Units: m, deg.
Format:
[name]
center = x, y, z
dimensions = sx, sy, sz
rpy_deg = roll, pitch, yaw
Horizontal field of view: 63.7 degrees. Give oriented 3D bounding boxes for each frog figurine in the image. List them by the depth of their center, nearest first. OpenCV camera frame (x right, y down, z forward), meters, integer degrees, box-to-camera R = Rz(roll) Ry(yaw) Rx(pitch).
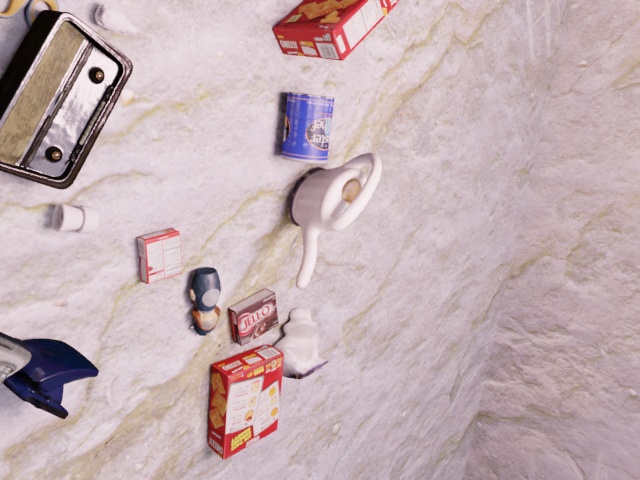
[frog figurine]
center = -0.059, 0.256, 1.278
dimensions = 0.138, 0.121, 0.161
rpy_deg = -13, 79, -36

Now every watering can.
[watering can]
center = 0.003, -0.056, 1.122
dimensions = 0.102, 0.225, 0.352
rpy_deg = 44, 71, -28
